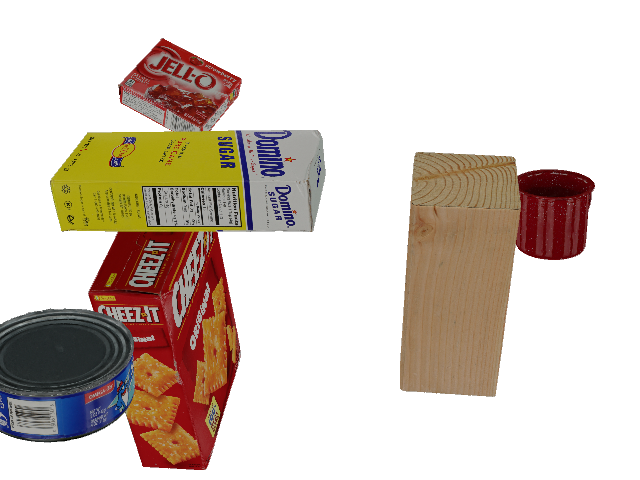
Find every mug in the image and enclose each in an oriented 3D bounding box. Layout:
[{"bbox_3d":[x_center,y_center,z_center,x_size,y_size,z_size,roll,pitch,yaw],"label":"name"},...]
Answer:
[{"bbox_3d":[0.278,-0.033,1.249,0.117,0.081,0.093,-24,32,-39],"label":"mug"}]

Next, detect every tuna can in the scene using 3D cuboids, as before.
[{"bbox_3d":[-0.145,0.073,0.586,0.086,0.034,0.086,2,27,-1],"label":"tuna can"}]

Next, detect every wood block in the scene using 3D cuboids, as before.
[{"bbox_3d":[0.122,0.033,0.961,0.091,0.206,0.090,3,34,5],"label":"wood block"}]

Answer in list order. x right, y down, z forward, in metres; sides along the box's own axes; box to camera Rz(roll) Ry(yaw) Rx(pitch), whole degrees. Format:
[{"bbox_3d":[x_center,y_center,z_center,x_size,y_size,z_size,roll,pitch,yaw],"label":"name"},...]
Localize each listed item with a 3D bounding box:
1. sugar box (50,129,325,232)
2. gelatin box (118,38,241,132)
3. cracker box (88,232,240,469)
[{"bbox_3d":[-0.088,-0.043,0.745,0.176,0.048,0.093,-3,28,7],"label":"sugar box"},{"bbox_3d":[-0.129,-0.139,0.983,0.089,0.073,0.030,29,-34,8],"label":"gelatin box"},{"bbox_3d":[-0.131,0.076,0.966,0.072,0.214,0.164,1,38,10],"label":"cracker box"}]
